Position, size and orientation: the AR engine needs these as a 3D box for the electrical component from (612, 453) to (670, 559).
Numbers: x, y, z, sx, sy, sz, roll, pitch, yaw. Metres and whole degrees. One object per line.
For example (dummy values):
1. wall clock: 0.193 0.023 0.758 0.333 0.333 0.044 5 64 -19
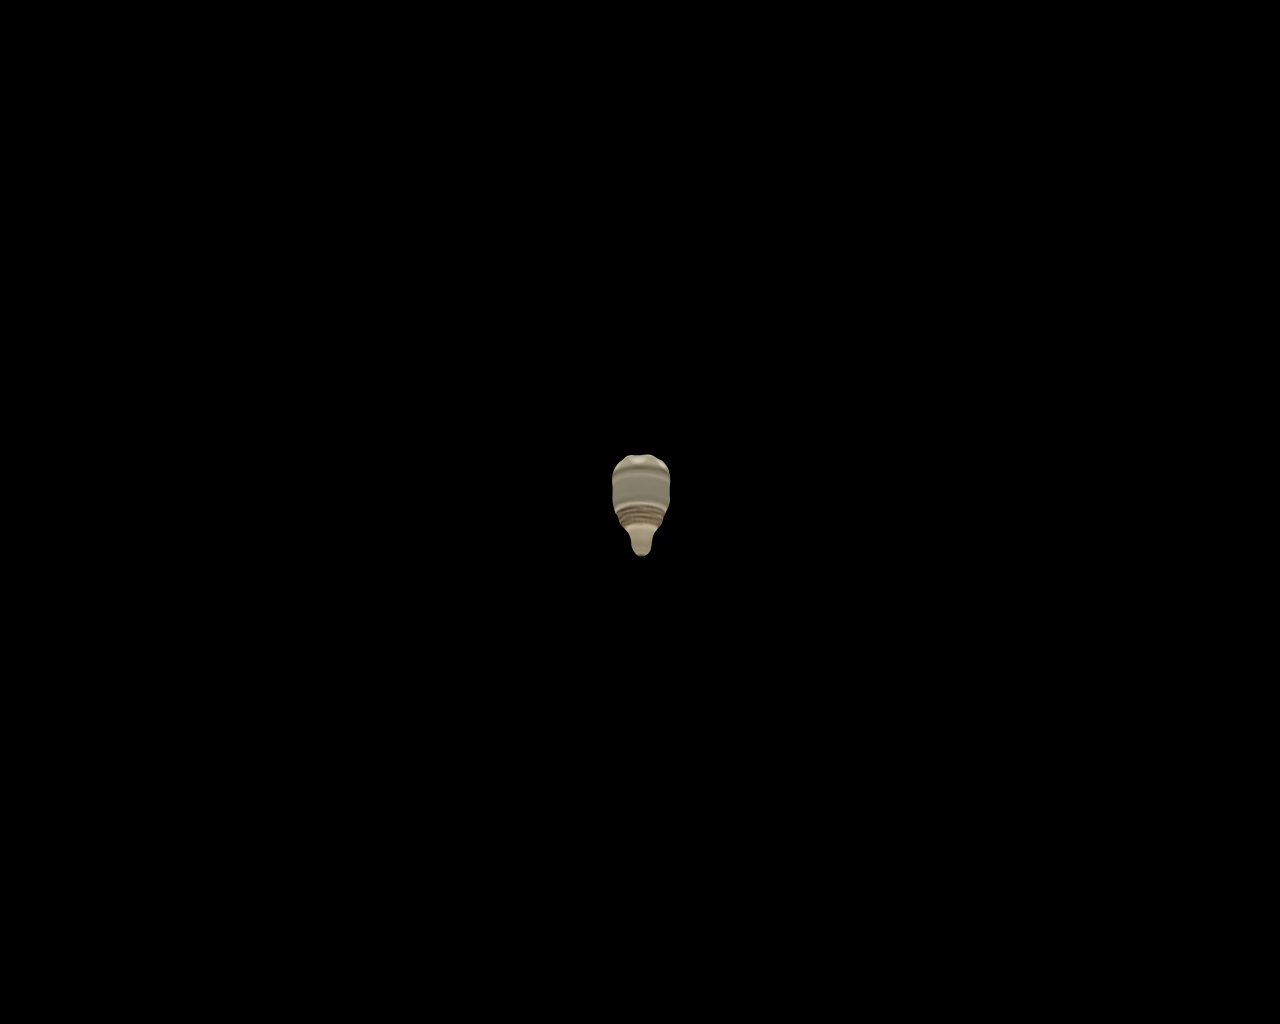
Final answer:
1. electrical component: 0.001 -0.003 0.650 0.035 0.061 0.035 0 -18 0
